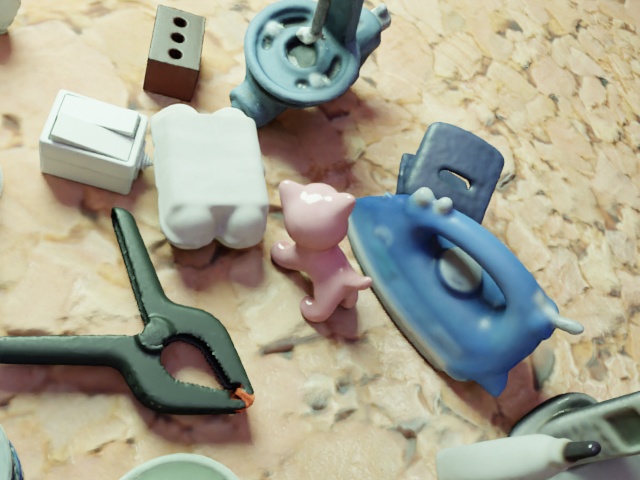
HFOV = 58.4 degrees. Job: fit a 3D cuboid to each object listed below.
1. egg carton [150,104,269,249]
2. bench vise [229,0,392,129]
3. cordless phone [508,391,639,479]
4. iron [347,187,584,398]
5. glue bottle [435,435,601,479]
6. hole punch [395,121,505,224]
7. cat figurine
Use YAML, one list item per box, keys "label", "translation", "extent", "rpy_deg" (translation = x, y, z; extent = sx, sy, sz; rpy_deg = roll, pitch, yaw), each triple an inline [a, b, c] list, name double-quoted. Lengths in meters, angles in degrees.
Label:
- label: "egg carton"
  translation: [-0.106, -0.061, 0.554]
  extent: [0.107, 0.069, 0.150]
  rpy_deg: [-2, 67, -25]
- label: "bench vise"
  translation: [0.005, -0.228, 0.596]
  extent: [0.121, 0.219, 0.208]
  rpy_deg: [35, 57, -5]
- label: "cordless phone"
  translation: [0.281, 0.209, 0.531]
  extent: [0.094, 0.184, 0.147]
  rpy_deg: [-35, 83, -33]
- label: "iron"
  translation: [0.135, 0.027, 0.579]
  extent: [0.258, 0.141, 0.119]
  rpy_deg: [47, 56, 3]
- label: "glue bottle"
  translation: [0.176, 0.191, 0.499]
  extent: [0.078, 0.173, 0.037]
  rpy_deg: [3, 65, -23]
- label: "hole punch"
  translation: [0.149, -0.065, 0.660]
  extent: [0.109, 0.091, 0.101]
  rpy_deg: [23, 59, -13]
- label: "cat figurine"
  translation: [0.005, 0.002, 0.545]
  extent: [0.067, 0.117, 0.128]
  rpy_deg: [-27, 79, -32]
